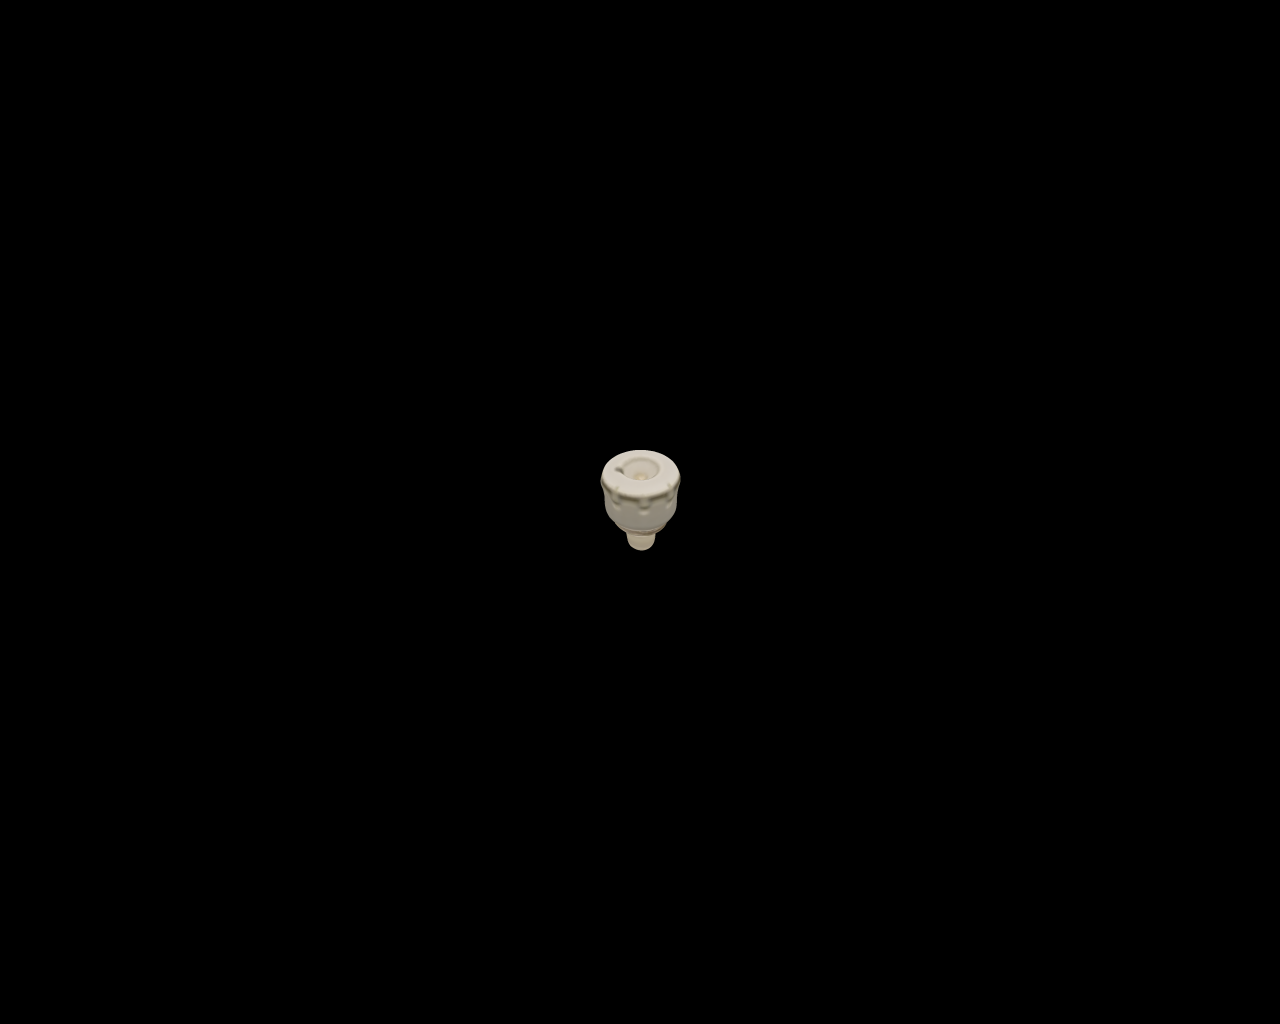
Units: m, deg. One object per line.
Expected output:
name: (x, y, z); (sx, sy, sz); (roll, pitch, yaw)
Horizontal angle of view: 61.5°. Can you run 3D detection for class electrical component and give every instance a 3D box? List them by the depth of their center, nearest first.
electrical component: (0.001, -0.003, 0.650); (0.048, 0.062, 0.048); (0, 39, 0)
